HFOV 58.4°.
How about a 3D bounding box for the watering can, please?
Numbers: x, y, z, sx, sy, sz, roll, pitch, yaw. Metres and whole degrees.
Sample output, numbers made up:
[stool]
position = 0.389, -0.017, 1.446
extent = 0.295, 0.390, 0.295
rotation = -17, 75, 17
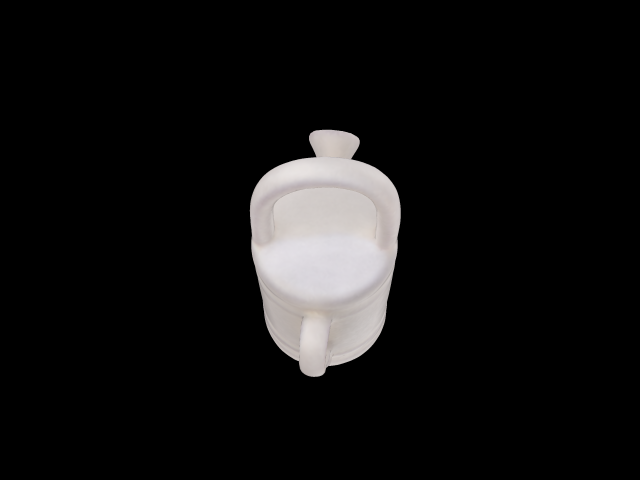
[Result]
[watering can]
position = 0.001, 0.001, 0.400
extent = 0.101, 0.194, 0.172
rotation = -15, 59, -8
